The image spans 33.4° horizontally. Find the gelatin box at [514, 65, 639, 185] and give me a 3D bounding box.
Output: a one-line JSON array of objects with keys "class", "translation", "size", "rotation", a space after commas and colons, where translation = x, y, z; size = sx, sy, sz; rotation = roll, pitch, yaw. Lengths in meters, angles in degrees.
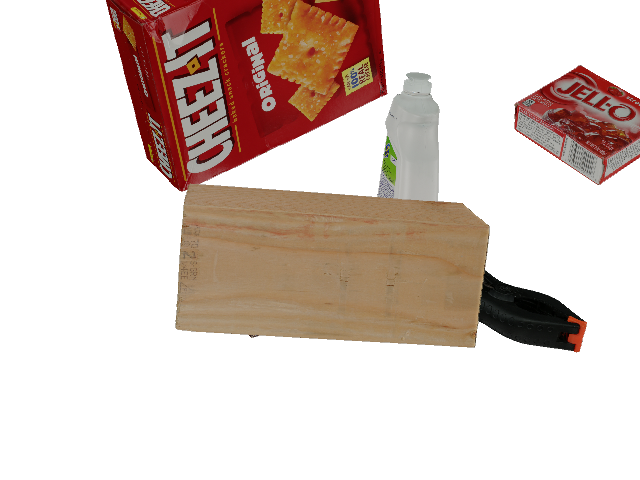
[{"class": "gelatin box", "translation": [0.202, -0.089, 0.802], "size": [0.073, 0.030, 0.089], "rotation": [-31, 51, -24]}]

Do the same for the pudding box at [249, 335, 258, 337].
[{"class": "pudding box", "translation": [-0.066, 0.084, 1.413], "size": [0.113, 0.039, 0.090], "rotation": [-15, 26, -30]}]

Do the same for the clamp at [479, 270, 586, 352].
[{"class": "clamp", "translation": [0.166, 0.055, 0.995], "size": [0.172, 0.039, 0.120], "rotation": [20, 31, 19]}]

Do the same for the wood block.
[{"class": "wood block", "translation": [0.004, 0.017, 0.759], "size": [0.206, 0.090, 0.091], "rotation": [4, 11, -6]}]

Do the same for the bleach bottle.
[{"class": "bleach bottle", "translation": [0.102, -0.064, 1.222], "size": [0.068, 0.251, 0.103], "rotation": [-3, 23, -16]}]

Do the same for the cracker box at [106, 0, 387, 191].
[{"class": "cracker box", "translation": [-0.051, -0.158, 0.876], "size": [0.213, 0.164, 0.072], "rotation": [-28, 46, -21]}]
